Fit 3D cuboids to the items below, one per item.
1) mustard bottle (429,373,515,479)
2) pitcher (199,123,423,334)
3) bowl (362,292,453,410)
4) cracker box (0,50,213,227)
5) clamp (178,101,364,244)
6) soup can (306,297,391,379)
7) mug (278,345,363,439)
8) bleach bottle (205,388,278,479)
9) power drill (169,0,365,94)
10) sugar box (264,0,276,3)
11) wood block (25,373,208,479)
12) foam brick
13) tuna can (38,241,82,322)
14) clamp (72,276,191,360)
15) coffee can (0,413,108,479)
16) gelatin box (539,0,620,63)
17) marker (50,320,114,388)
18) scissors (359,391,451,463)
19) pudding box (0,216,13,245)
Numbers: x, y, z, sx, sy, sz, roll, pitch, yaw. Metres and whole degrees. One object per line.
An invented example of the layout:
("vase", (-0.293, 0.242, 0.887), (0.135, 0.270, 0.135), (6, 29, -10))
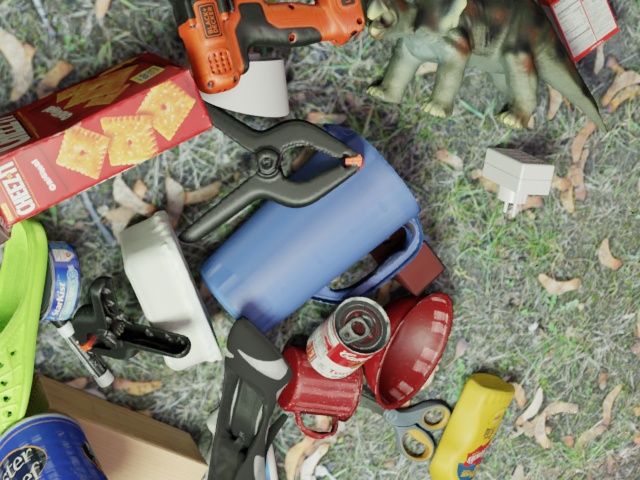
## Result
("mustard bottle", (0.193, 0.275, 1.431), (0.096, 0.058, 0.192), (5, 111, -59))
("pitcher", (-0.008, 0.001, 1.208), (0.243, 0.149, 0.145), (-41, 155, -2))
("bowl", (0.098, 0.127, 1.321), (0.161, 0.055, 0.162), (-36, 141, -37))
("cracker box", (-0.232, -0.108, 1.045), (0.213, 0.164, 0.072), (-27, 115, -14))
("clamp", (-0.060, -0.090, 1.139), (0.210, 0.036, 0.164), (-8, 90, 6))
("soup can", (0.030, 0.114, 1.222), (0.068, 0.102, 0.068), (8, 64, -17))
("mug", (-0.004, 0.182, 1.291), (0.081, 0.093, 0.117), (9, 69, -22))
("bleach bottle", (-0.103, 0.297, 1.312), (0.102, 0.068, 0.251), (-13, 111, -19))
("power drill", (-0.059, -0.249, 1.066), (0.187, 0.057, 0.184), (-15, 92, -18))
("sugar box", (-0.068, -0.295, 1.120), (0.176, 0.048, 0.093), (-34, 118, -6))
("wood block", (-0.244, 0.241, 1.211), (0.205, 0.090, 0.091), (28, 96, -29))
("foam brick", (0.105, 0.023, 1.296), (0.053, 0.078, 0.051), (-44, 119, -6))
("tuna can", (-0.282, 0.043, 1.122), (0.033, 0.086, 0.086), (2, 108, -36))
("clamp", (-0.205, 0.098, 1.120), (0.120, 0.172, 0.039), (41, 62, -7))
("coffee can", (-0.262, 0.254, 1.064), (0.102, 0.140, 0.103), (-16, 124, -24))
("gelatin box", (0.318, -0.275, 1.309), (0.073, 0.030, 0.089), (-36, 119, -7))
("marker", (-0.270, 0.117, 1.194), (0.020, 0.020, 0.121), (-35, 119, -9))
("scissors", (0.108, 0.218, 1.395), (0.096, 0.016, 0.201), (-42, 125, -10))
("pudding box", (-0.378, -0.014, 1.067), (0.114, 0.039, 0.090), (-29, 120, 15))
